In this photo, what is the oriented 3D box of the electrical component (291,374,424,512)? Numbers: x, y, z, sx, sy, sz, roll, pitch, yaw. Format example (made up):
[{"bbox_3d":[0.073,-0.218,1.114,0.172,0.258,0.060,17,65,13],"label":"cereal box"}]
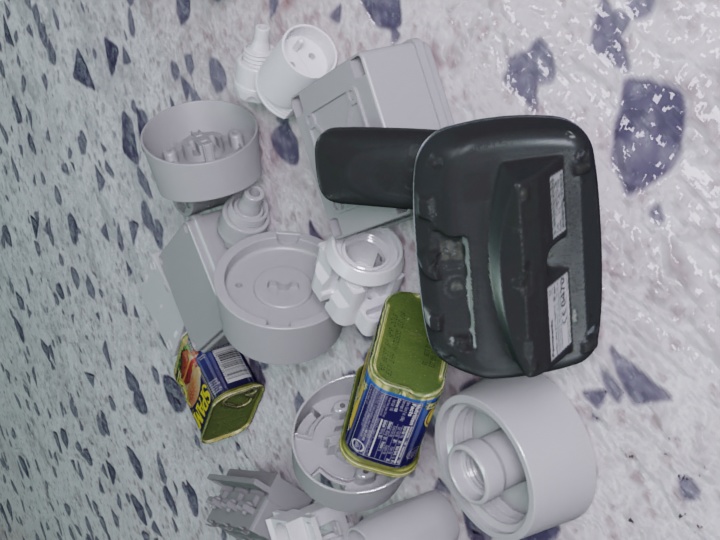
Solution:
[{"bbox_3d":[-0.004,0.134,0.828,0.099,0.099,0.064,54,152,28],"label":"electrical component"}]

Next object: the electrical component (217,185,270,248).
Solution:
[{"bbox_3d":[-0.099,-0.048,0.937,0.043,0.043,0.062,58,146,23],"label":"electrical component"}]

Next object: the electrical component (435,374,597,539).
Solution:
[{"bbox_3d":[0.092,0.122,0.693,0.108,0.060,0.108,35,134,47],"label":"electrical component"}]

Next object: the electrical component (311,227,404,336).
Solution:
[{"bbox_3d":[0.000,0.000,0.786,0.078,0.058,0.057,55,149,28],"label":"electrical component"}]

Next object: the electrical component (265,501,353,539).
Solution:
[{"bbox_3d":[-0.044,0.237,0.978,0.081,0.064,0.042,-14,93,60],"label":"electrical component"}]

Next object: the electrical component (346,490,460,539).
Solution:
[{"bbox_3d":[0.038,0.219,0.819,0.043,0.077,0.079,-20,89,60],"label":"electrical component"}]

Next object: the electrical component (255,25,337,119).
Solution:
[{"bbox_3d":[-0.053,-0.145,0.808,0.081,0.043,0.043,-36,75,59],"label":"electrical component"}]

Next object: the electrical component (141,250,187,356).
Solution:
[{"bbox_3d":[-0.186,0.031,1.118,0.099,0.048,0.099,58,148,21],"label":"electrical component"}]

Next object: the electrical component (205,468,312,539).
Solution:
[{"bbox_3d":[-0.103,0.237,1.064,0.079,0.063,0.121,36,158,-20],"label":"electrical component"}]

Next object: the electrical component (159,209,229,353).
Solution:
[{"bbox_3d":[-0.135,0.010,1.014,0.109,0.056,0.108,-38,73,59],"label":"electrical component"}]

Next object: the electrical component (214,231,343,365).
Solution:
[{"bbox_3d":[-0.062,0.027,0.857,0.108,0.108,0.060,49,149,35],"label":"electrical component"}]

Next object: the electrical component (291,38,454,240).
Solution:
[{"bbox_3d":[0.012,-0.084,0.720,0.109,0.056,0.108,-17,91,60],"label":"electrical component"}]

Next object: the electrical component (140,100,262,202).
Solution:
[{"bbox_3d":[-0.133,-0.100,0.914,0.099,0.099,0.064,28,134,51],"label":"electrical component"}]

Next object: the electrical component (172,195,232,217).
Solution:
[{"bbox_3d":[-0.146,-0.081,0.993,0.055,0.047,0.055,35,134,47],"label":"electrical component"}]

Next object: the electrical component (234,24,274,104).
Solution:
[{"bbox_3d":[-0.081,-0.165,0.853,0.035,0.035,0.061,47,139,36],"label":"electrical component"}]
